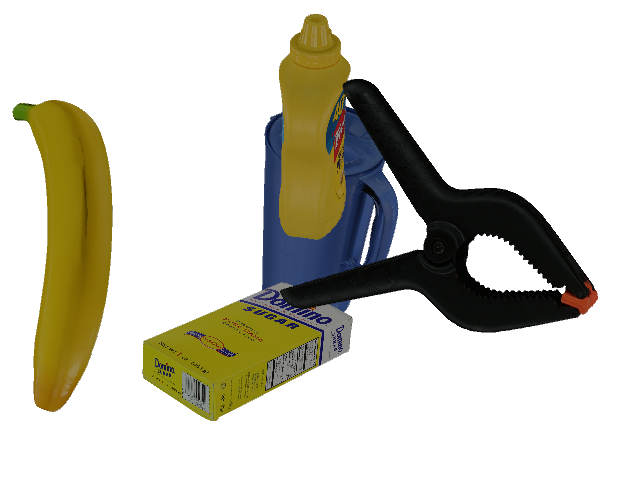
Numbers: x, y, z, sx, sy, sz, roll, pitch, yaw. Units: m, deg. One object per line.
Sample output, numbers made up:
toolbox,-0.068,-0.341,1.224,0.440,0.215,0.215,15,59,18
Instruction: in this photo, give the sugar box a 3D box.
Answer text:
sugar box,-0.063,0.094,0.959,0.093,0.048,0.175,26,35,35

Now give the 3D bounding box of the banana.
banana,-0.145,-0.005,0.612,0.037,0.198,0.070,8,-28,-35

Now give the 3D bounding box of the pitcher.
pitcher,0.002,-0.017,1.194,0.145,0.243,0.149,5,41,-3

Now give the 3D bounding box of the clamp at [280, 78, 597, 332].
clamp,0.080,-0.008,0.696,0.210,0.165,0.036,16,15,22

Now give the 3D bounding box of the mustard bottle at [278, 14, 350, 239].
mustard bottle,-0.006,-0.101,0.896,0.058,0.192,0.096,9,41,9
